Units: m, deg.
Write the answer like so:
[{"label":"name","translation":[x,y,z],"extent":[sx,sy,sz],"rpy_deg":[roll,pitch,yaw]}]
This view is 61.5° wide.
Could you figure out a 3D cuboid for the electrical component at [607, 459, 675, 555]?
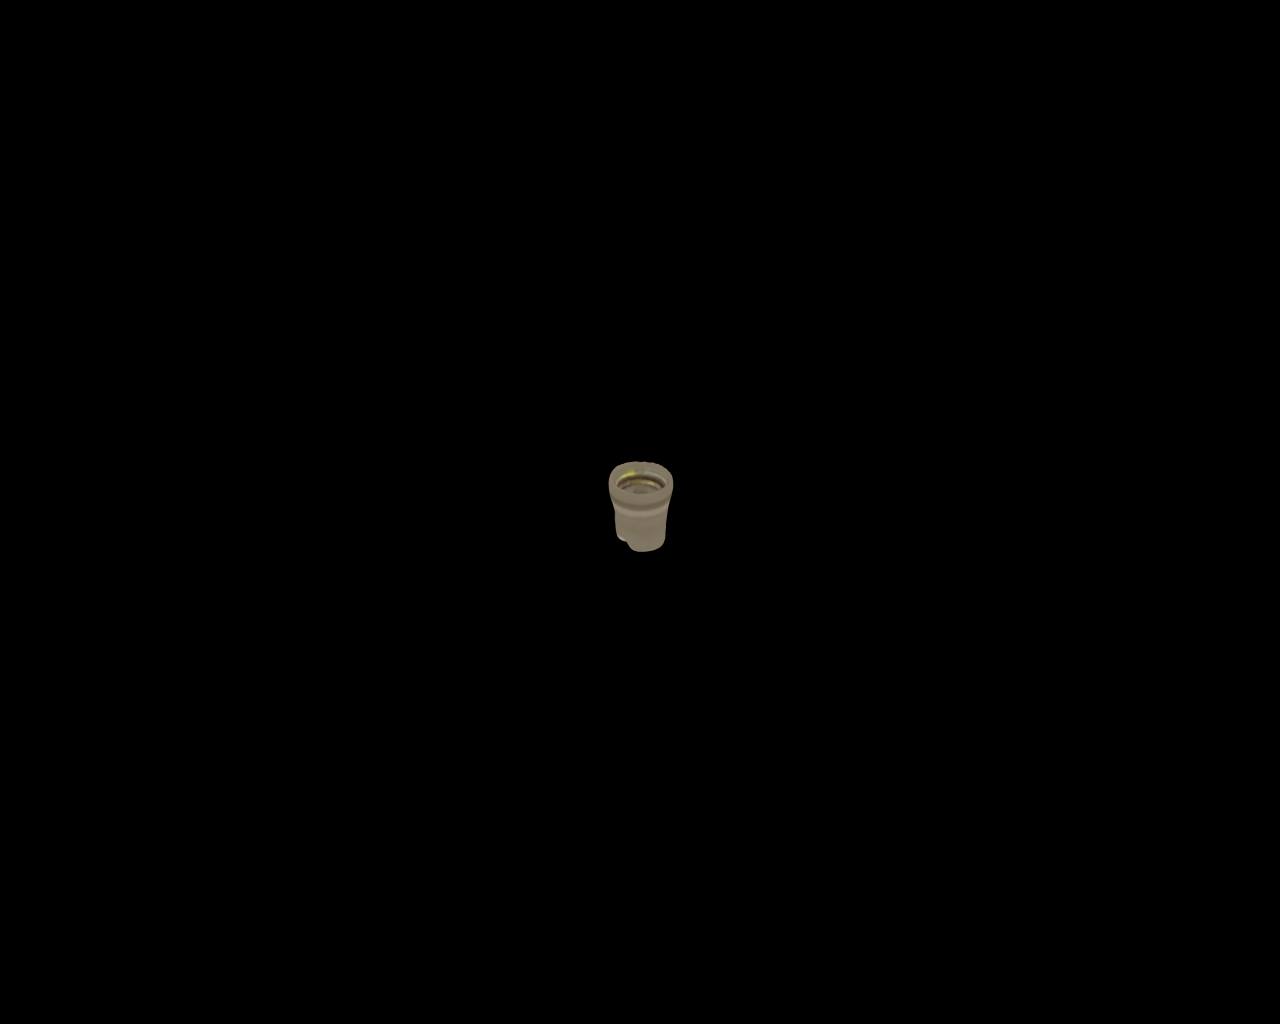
[{"label":"electrical component","translation":[0.001,-0.003,0.650],"extent":[0.040,0.046,0.040],"rpy_deg":[0,33,0]}]
